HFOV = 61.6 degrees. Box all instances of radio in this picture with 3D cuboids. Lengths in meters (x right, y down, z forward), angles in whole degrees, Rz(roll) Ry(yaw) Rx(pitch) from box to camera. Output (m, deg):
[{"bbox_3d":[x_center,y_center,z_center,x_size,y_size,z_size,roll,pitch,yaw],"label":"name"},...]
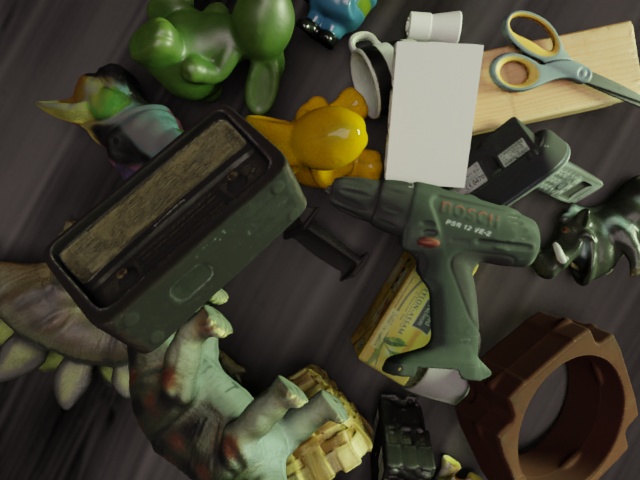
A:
[{"bbox_3d":[-0.132,-0.013,0.513,0.229,0.073,0.131,-44,55,-8],"label":"radio"}]

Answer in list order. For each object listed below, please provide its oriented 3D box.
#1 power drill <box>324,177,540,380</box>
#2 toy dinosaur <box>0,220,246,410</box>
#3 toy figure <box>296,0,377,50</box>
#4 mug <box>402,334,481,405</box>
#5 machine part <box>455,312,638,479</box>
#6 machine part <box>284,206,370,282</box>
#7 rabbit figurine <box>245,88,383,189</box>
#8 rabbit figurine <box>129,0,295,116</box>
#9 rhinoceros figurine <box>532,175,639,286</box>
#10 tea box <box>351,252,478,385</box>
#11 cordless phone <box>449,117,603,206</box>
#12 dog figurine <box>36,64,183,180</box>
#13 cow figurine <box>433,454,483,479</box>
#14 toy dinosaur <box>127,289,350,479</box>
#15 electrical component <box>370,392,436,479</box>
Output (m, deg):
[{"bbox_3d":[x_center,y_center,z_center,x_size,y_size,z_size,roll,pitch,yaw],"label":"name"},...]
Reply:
[{"bbox_3d":[0.112,0.042,0.580,0.232,0.086,0.207,6,79,0],"label":"power drill"},{"bbox_3d":[-0.311,0.081,0.641,0.471,0.105,0.198,27,92,-5],"label":"toy dinosaur"},{"bbox_3d":[0.044,-0.318,0.649,0.082,0.089,0.180,32,100,-18],"label":"toy figure"},{"bbox_3d":[0.171,0.159,0.688,0.107,0.081,0.109,28,82,-14],"label":"mug"},{"bbox_3d":[0.276,0.206,0.653,0.201,0.087,0.201,-34,113,-16],"label":"machine part"},{"bbox_3d":[-0.001,-0.002,0.673,0.139,0.084,0.039,39,60,-16],"label":"machine part"},{"bbox_3d":[-0.003,-0.116,0.612,0.162,0.173,0.121,-5,98,-7],"label":"rabbit figurine"},{"bbox_3d":[-0.100,-0.217,0.606,0.170,0.121,0.158,-13,132,25],"label":"rabbit figurine"},{"bbox_3d":[0.362,-0.007,0.684,0.190,0.073,0.112,-35,96,-1],"label":"rhinoceros figurine"},{"bbox_3d":[0.112,0.080,0.665,0.068,0.098,0.169,31,93,-3],"label":"tea box"},{"bbox_3d":[0.259,-0.062,0.671,0.146,0.184,0.089,-40,53,35],"label":"cordless phone"},{"bbox_3d":[-0.223,-0.099,0.639,0.219,0.108,0.191,19,95,1],"label":"dog figurine"},{"bbox_3d":[0.152,0.339,0.647,0.068,0.167,0.098,29,99,15],"label":"cow figurine"},{"bbox_3d":[-0.119,0.173,0.547,0.405,0.131,0.192,40,90,22],"label":"toy dinosaur"},{"bbox_3d":[0.094,0.270,0.641,0.058,0.134,0.114,3,123,-1],"label":"electrical component"}]
